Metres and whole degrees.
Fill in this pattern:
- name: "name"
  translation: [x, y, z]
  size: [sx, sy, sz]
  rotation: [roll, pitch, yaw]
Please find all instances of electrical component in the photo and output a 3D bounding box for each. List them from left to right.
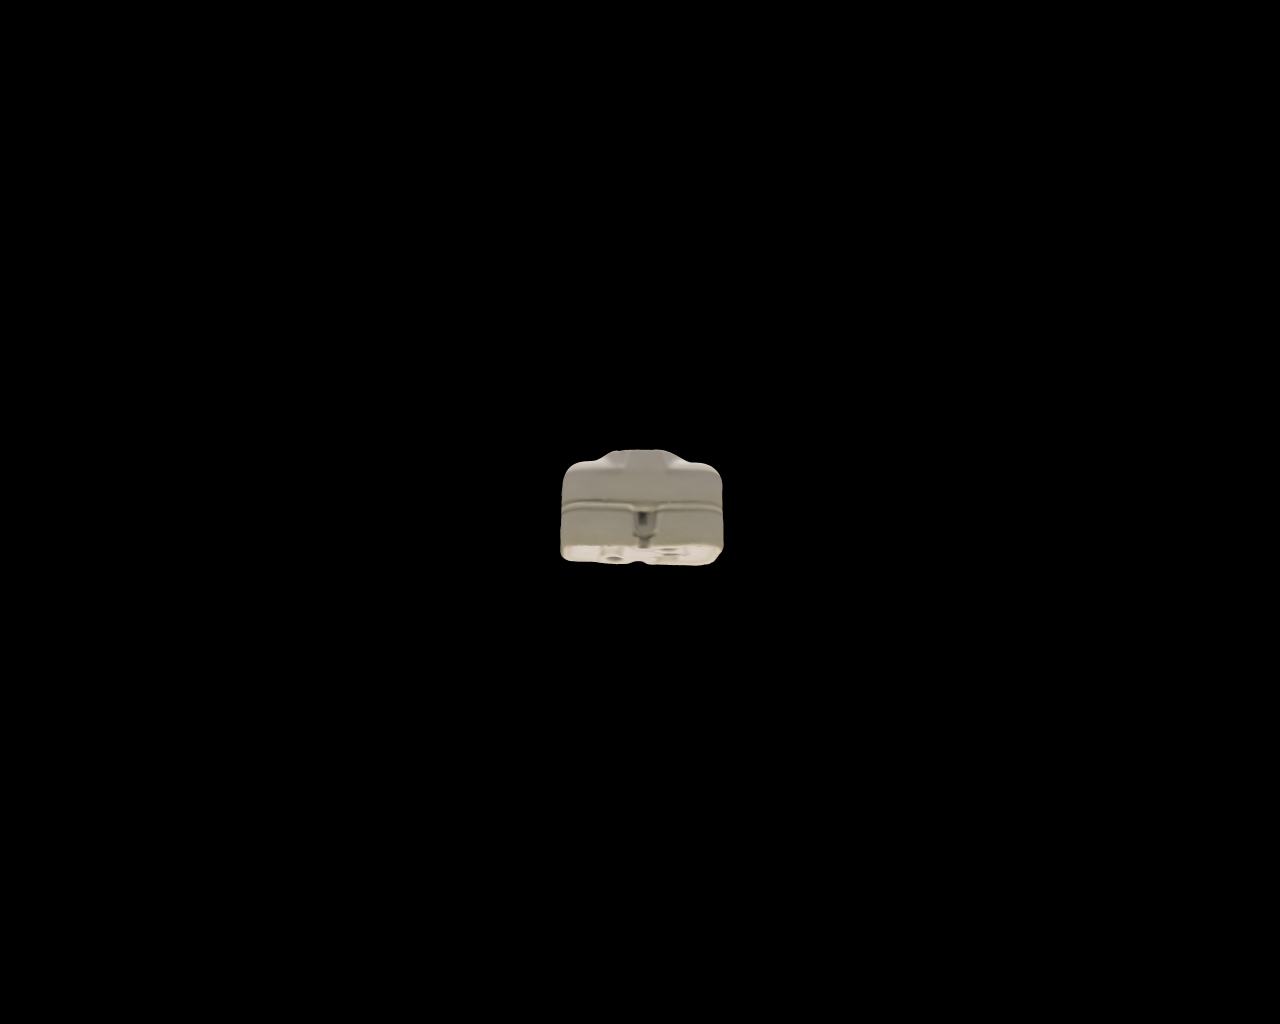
- name: "electrical component"
  translation: [0.001, -0.003, 0.650]
  size: [0.095, 0.059, 0.053]
  rotation: [1, -15, -5]
